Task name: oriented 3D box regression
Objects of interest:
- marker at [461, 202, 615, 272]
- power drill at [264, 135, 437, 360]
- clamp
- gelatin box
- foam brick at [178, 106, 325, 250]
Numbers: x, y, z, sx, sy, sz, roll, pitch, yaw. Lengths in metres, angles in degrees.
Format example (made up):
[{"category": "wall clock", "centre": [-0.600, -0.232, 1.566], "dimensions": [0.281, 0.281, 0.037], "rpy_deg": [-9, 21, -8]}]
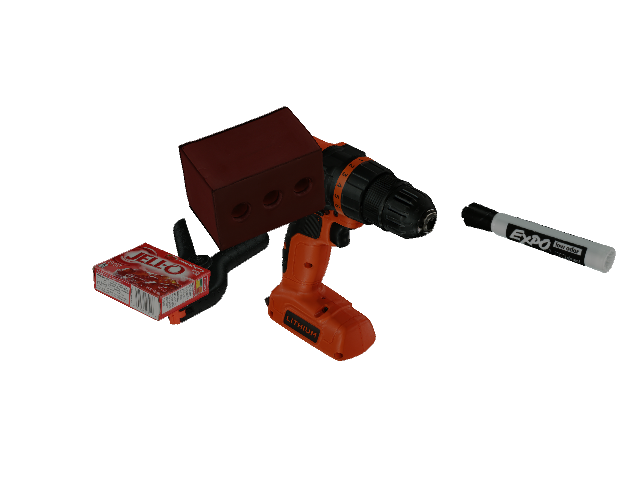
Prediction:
[{"category": "marker", "centre": [0.157, -0.004, 0.783], "dimensions": [0.121, 0.020, 0.020], "rpy_deg": [21, 12, 34]}, {"category": "power drill", "centre": [0.018, 0.008, 0.927], "dimensions": [0.057, 0.188, 0.185], "rpy_deg": [-22, 40, -39]}, {"category": "clamp", "centre": [-0.129, 0.032, 1.240], "dimensions": [0.120, 0.039, 0.171], "rpy_deg": [-2, 40, 12]}, {"category": "gelatin box", "centre": [-0.163, 0.038, 1.032], "dimensions": [0.089, 0.030, 0.073], "rpy_deg": [22, 30, 29]}, {"category": "foam brick", "centre": [-0.042, -0.039, 0.671], "dimensions": [0.078, 0.053, 0.051], "rpy_deg": [-23, 47, -19]}]
